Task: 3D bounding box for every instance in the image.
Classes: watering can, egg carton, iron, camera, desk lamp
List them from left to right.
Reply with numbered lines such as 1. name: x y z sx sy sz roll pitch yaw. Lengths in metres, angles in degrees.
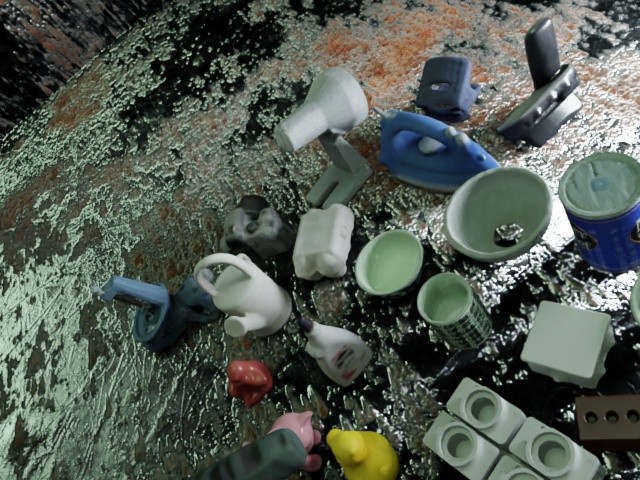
1. watering can: -0.139 0.092 1.010 0.101 0.195 0.172 -41 43 3
2. camera: -0.134 -0.036 1.175 0.143 0.101 0.137 -18 49 25
3. egg carton: 0.010 0.004 1.060 0.107 0.070 0.150 -11 52 30
4. desk lamp: 0.017 -0.192 1.101 0.117 0.214 0.203 28 77 46
5. iron: 0.202 -0.168 0.999 0.257 0.142 0.119 25 74 45

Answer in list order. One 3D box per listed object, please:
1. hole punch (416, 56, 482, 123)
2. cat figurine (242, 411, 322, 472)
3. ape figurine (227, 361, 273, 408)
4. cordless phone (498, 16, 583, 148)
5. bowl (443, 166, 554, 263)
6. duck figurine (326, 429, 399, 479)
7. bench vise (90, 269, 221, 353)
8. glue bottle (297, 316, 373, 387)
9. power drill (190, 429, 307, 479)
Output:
1. hole punch: 0.242 -0.289 1.100 0.108 0.091 0.101 15 67 42
2. cat figurine: -0.054 0.297 0.843 0.127 0.118 0.067 -21 48 23
3. ape figurine: -0.125 0.233 0.965 0.077 0.092 0.076 -4 56 34
4. cordless phone: 0.342 -0.256 0.931 0.147 0.186 0.093 -48 43 -4
5. bowl: 0.280 -0.028 0.881 0.167 0.075 0.167 -20 48 24
6. duck figurine: 0.053 0.295 0.789 0.104 0.086 0.077 21 71 44
7. bench vise: -0.315 0.106 1.110 0.207 0.220 0.121 -48 43 -4
8. glue bottle: 0.014 0.158 0.861 0.078 0.174 0.037 -51 44 -8
9. power drill: -0.094 0.352 0.763 0.229 0.209 0.075 -41 43 3
